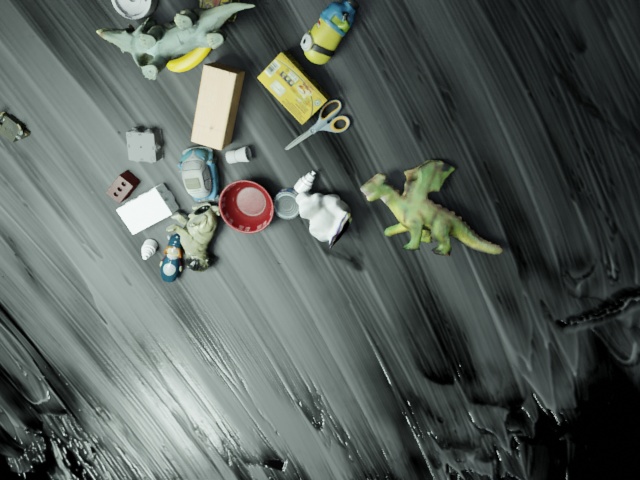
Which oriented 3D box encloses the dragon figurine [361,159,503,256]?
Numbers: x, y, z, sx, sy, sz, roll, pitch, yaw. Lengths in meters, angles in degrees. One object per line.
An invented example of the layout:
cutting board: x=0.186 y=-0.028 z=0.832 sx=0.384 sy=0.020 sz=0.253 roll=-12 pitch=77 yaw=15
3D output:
dragon figurine: x=0.307 y=-0.093 z=1.387 sx=0.410 sy=0.123 sz=0.240 roll=6 pitch=104 yaw=-3

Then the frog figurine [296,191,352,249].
frog figurine: x=0.004 y=-0.072 z=1.437 sx=0.160 sy=0.125 sz=0.134 roll=35 pitch=128 yaw=14
